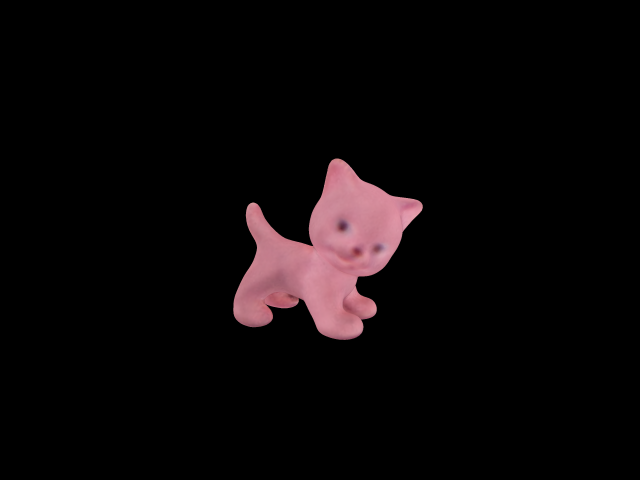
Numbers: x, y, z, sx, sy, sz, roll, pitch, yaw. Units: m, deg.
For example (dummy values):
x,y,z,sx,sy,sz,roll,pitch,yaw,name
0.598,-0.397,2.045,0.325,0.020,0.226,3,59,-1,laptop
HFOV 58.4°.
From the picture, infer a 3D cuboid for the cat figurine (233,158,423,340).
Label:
x,y,z,sx,sy,sz,roll,pitch,yaw,name
0.004,0.001,0.400,0.127,0.118,0.067,4,12,19,cat figurine
